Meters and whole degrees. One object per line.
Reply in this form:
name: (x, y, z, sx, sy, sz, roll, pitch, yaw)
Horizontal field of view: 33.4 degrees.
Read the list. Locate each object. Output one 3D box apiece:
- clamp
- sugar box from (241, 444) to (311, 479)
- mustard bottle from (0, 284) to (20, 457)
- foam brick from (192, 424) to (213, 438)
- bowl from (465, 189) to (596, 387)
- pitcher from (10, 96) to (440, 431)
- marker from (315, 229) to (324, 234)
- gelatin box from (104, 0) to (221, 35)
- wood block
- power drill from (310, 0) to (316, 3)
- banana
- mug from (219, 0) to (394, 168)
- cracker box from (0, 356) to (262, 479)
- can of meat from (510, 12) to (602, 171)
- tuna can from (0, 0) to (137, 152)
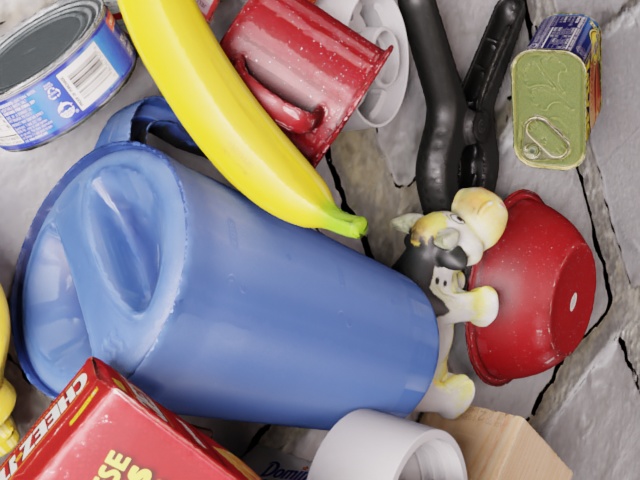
clamp: (0.099, -0.090, 0.786, 0.164, 0.036, 0.210, 2, 95, -53)
sugar box: (-0.060, 0.193, 0.616, 0.175, 0.094, 0.048, -32, 118, -38)
mustard bottle: (-0.199, 0.031, 0.489, 0.096, 0.058, 0.191, -53, 127, -35)
foam brick: (-0.108, 0.120, 0.591, 0.078, 0.051, 0.053, 21, 79, -44)
bowl: (0.176, 0.043, 0.846, 0.161, 0.055, 0.162, -19, 114, -52)
pitcher: (-0.039, 0.032, 0.608, 0.242, 0.145, 0.149, 21, 104, -47)
marker: (-0.005, 0.001, 0.707, 0.121, 0.020, 0.020, 51, 59, -35)
gelatin box: (-0.104, -0.146, 0.558, 0.089, 0.073, 0.030, 37, 66, -40)
wood block: (0.091, 0.231, 0.773, 0.090, 0.090, 0.206, 47, 62, -36)
power drill: (-0.008, -0.236, 0.594, 0.188, 0.057, 0.184, -38, 140, 9)
banana: (-0.049, -0.078, 0.524, 0.198, 0.070, 0.037, 52, 51, -10)
mug: (-0.019, -0.090, 0.603, 0.081, 0.093, 0.117, 33, 26, -4)
cracker box: (-0.067, 0.181, 0.476, 0.213, 0.072, 0.164, 41, 82, -20)
can of meat: (0.190, -0.120, 0.846, 0.083, 0.058, 0.102, -54, 144, -49)
tuna can: (-0.133, -0.082, 0.525, 0.086, 0.086, 0.033, -54, 128, -28)
